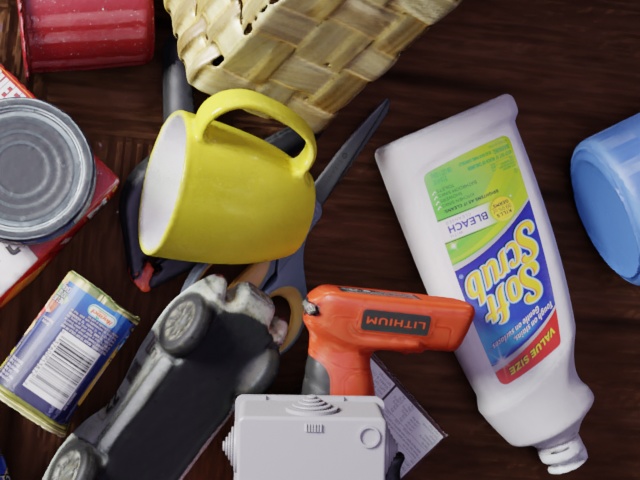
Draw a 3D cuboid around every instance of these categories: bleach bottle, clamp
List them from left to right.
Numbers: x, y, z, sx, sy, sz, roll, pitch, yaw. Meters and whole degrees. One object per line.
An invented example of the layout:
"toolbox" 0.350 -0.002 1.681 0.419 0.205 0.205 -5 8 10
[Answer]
"clamp" -0.087 -0.051 0.706 0.120 0.039 0.171 37 82 -8
"bleach bottle" 0.128 0.036 0.725 0.102 0.068 0.251 -24 93 -8

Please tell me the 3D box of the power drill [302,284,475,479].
"power drill" 0.048 0.127 0.668 0.184 0.057 0.188 7 91 -7

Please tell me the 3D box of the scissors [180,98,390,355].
"scissors" -0.005 0.001 0.721 0.201 0.016 0.096 -39 112 -13

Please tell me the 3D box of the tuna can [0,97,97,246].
"tuna can" -0.175 -0.040 0.626 0.086 0.034 0.086 1 87 -11

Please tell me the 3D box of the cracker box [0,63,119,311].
"cracker box" -0.257 -0.015 0.665 0.164 0.072 0.213 44 81 -6

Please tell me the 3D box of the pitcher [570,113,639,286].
"pitcher" 0.303 -0.052 0.729 0.242 0.145 0.149 -23 79 -5

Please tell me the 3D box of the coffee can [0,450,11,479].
"coffee can" -0.226 0.177 0.631 0.102 0.103 0.140 -21 78 -9

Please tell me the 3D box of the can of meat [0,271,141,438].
"can of meat" -0.156 0.068 0.661 0.057 0.102 0.084 36 81 -7

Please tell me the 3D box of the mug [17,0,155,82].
"mug" -0.153 -0.159 0.684 0.081 0.093 0.117 -6 57 -14

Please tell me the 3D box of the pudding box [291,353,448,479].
"pudding box" 0.015 0.135 0.715 0.113 0.039 0.090 -43 97 -5
